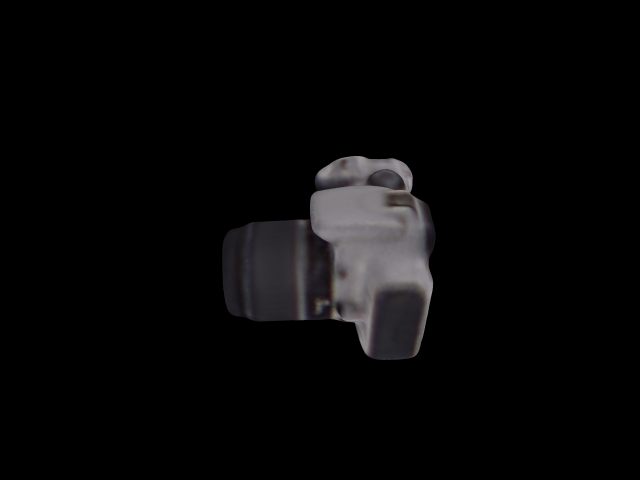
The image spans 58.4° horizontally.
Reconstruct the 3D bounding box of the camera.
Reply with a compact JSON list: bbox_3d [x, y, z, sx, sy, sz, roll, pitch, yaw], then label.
[{"bbox_3d":[0.004,0.001,0.400,0.137,0.101,0.143,-2,43,-2],"label":"camera"}]
